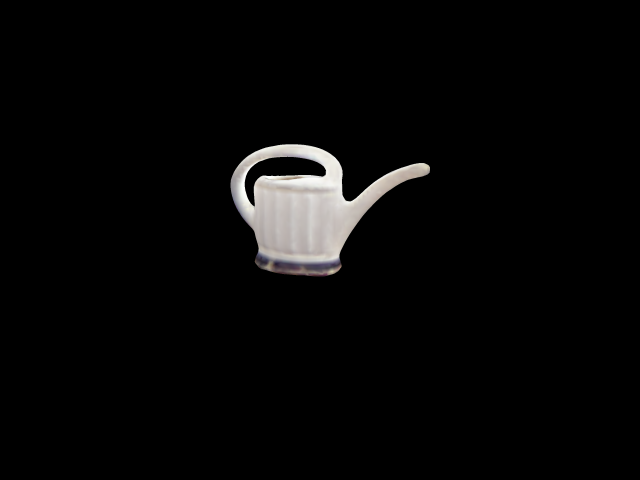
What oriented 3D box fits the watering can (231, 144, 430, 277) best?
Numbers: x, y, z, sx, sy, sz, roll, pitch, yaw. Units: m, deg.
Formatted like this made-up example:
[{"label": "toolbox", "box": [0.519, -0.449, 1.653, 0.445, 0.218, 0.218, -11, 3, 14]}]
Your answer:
[{"label": "watering can", "box": [0.003, -0.043, 0.850, 0.348, 0.222, 0.105, 7, 16, 23]}]
